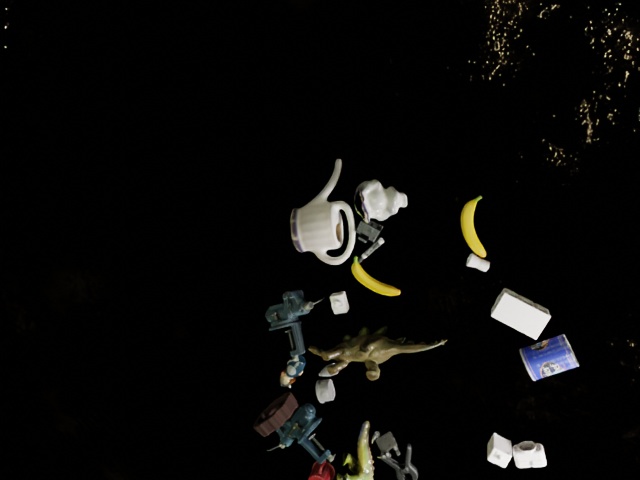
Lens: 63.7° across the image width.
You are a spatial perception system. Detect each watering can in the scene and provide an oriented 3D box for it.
[{"bbox_3d":[0.005,-0.087,1.730,0.223,0.104,0.349,-8,85,20],"label":"watering can"}]

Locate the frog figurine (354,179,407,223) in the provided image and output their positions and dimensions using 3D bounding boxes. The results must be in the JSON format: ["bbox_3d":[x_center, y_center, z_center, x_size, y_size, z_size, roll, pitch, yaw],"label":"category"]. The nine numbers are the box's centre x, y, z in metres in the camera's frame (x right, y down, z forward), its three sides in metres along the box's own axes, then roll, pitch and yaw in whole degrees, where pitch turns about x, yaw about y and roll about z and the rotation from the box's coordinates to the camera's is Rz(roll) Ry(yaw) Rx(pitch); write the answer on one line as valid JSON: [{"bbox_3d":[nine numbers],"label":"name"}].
[{"bbox_3d":[0.195,-0.133,1.670,0.160,0.122,0.138,-18,87,-16],"label":"frog figurine"}]

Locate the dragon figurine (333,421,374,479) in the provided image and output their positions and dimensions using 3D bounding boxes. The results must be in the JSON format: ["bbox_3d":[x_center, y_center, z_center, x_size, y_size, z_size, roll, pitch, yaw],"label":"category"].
[{"bbox_3d":[0.186,0.886,1.877,0.242,0.123,0.409,24,94,-7],"label":"dragon figurine"}]
